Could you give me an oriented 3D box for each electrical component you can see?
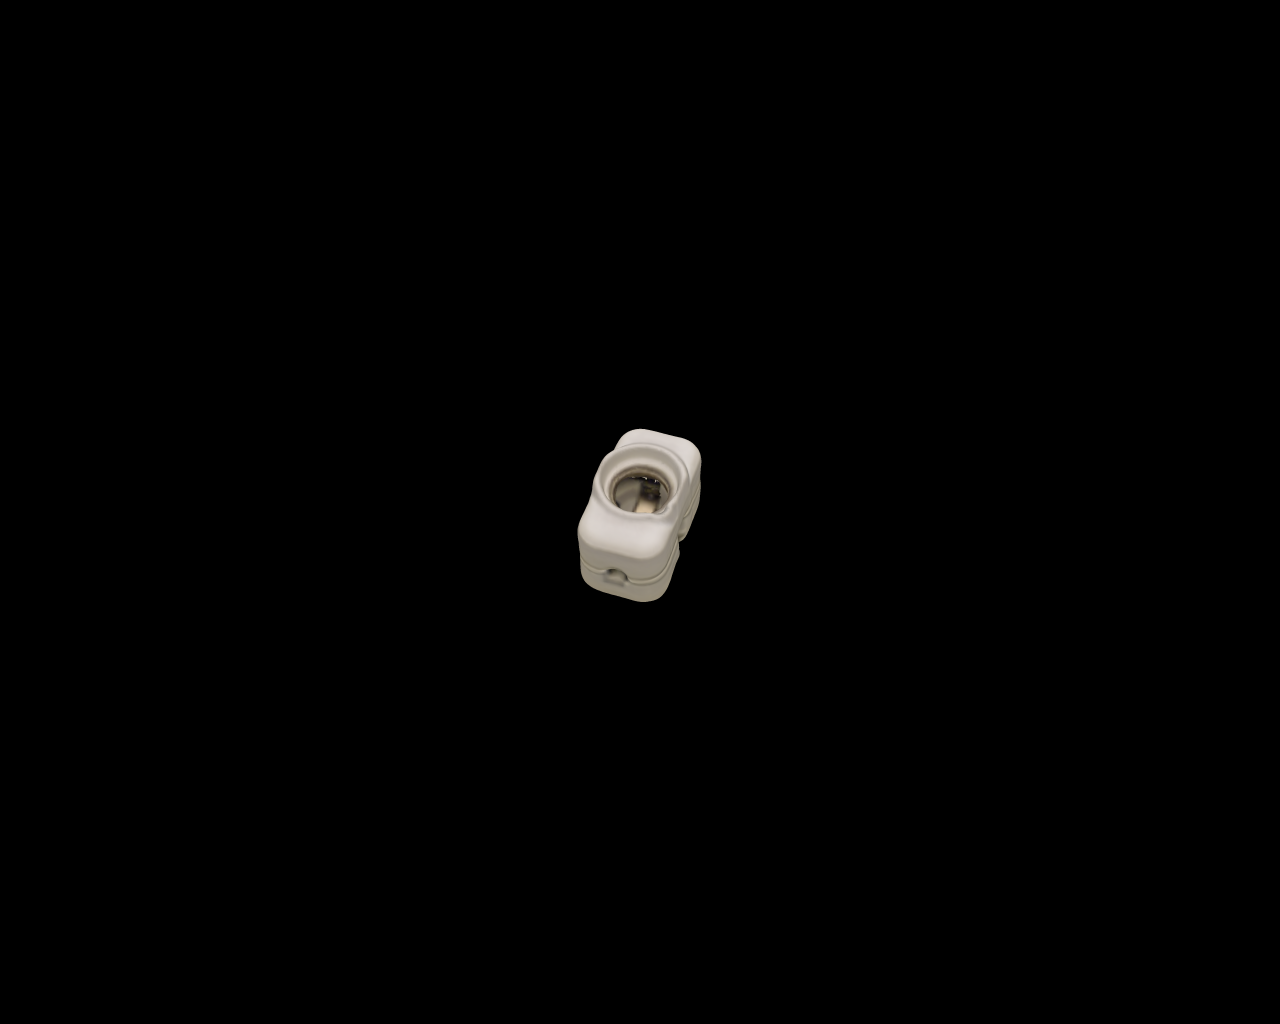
[{"bbox_3d":[0.001,-0.003,0.650,0.054,0.095,0.059,15,-36,11],"label":"electrical component"}]
